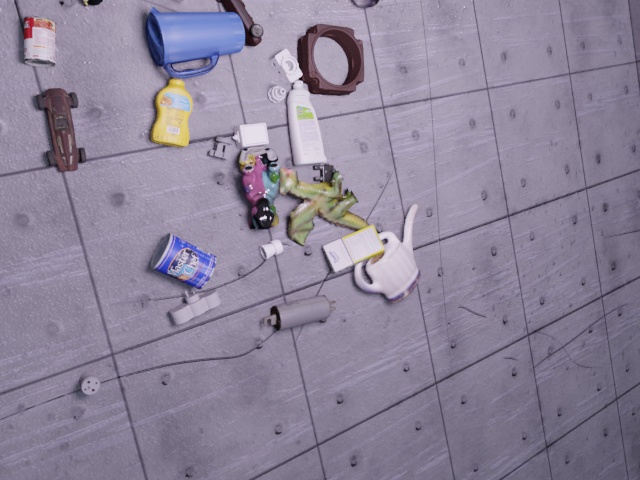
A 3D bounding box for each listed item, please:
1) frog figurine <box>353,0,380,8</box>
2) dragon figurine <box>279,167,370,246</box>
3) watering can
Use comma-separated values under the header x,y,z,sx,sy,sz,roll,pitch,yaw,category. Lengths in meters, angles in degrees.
x,y,z,sx,sy,sz,roll,pitch,yaw,category
0.129,-0.824,1.645,0.160,0.121,0.138,37,81,13,frog figurine
0.005,-0.080,1.585,0.243,0.124,0.403,-36,124,-4,dragon figurine
0.261,0.057,1.708,0.352,0.104,0.222,-43,108,-20,watering can
